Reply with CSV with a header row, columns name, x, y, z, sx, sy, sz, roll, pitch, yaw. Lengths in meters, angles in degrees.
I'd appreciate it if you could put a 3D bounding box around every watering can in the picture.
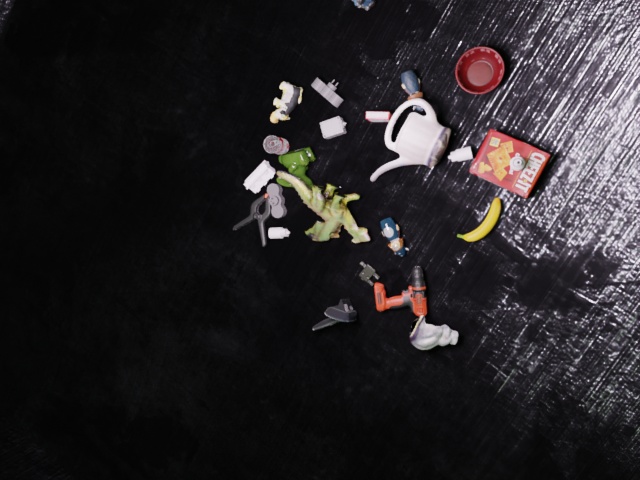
name,x,y,z,sx,sy,sz,roll,pitch,yaw
watering can,0.328,-0.328,1.850,0.225,0.105,0.342,29,115,14

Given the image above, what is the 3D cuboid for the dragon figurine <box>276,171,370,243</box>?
name,x,y,z,sx,sy,sz,roll,pitch,yaw
dragon figurine,0.006,-0.098,1.945,0.411,0.124,0.238,20,114,8

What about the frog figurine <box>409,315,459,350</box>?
name,x,y,z,sx,sy,sz,roll,pitch,yaw
frog figurine,0.406,0.349,1.842,0.160,0.125,0.134,28,135,6
